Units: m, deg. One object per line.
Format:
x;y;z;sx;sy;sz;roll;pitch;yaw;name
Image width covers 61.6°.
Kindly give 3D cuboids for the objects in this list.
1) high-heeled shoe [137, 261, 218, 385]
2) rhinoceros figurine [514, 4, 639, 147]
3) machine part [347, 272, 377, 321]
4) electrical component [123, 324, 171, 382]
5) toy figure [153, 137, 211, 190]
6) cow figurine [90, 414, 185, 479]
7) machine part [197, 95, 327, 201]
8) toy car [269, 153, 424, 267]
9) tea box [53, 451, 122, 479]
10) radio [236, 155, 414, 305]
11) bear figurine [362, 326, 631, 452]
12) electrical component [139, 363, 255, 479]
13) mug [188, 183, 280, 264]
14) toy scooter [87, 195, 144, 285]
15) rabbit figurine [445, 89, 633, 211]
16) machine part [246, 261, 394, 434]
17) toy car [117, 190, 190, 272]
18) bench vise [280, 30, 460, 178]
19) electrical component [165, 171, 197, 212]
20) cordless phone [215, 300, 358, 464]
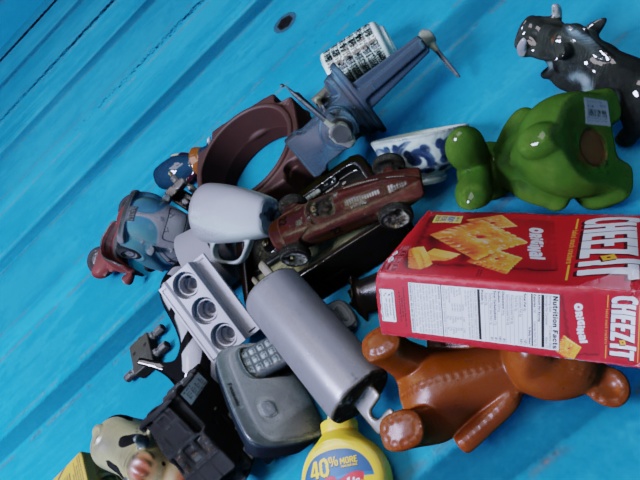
-0.162;0.110;0.779;0.145;0.086;0.249;9;49;8;high-heeled shoe
0.293;-0.183;0.583;0.073;0.112;0.190;-45;54;8;rhinoceros figurine
0.098;0.045;0.639;0.139;0.039;0.084;-28;59;18;machine part
-0.274;0.178;0.840;0.094;0.021;0.063;-42;47;9;electrical component
-0.233;-0.138;0.978;0.155;0.064;0.058;-18;17;21;toy figure
-0.221;0.270;0.674;0.195;0.127;0.085;3;69;40;cow figurine
-0.097;-0.116;0.846;0.201;0.087;0.201;-26;50;22;machine part
0.024;-0.037;0.631;0.202;0.053;0.089;-21;50;28;toy car
-0.305;0.380;0.707;0.098;0.068;0.170;-44;46;5;tea box
-0.001;-0.002;0.713;0.230;0.073;0.131;-32;49;16;radio
0.157;0.119;0.490;0.196;0.131;0.120;-27;54;28;bear figurine
-0.132;0.225;0.630;0.058;0.115;0.134;-42;91;9;electrical component
-0.110;-0.022;0.710;0.107;0.080;0.109;2;83;30;mug
-0.337;0.008;0.955;0.184;0.075;0.135;-53;46;1;toy scooter
0.206;-0.073;0.565;0.170;0.159;0.121;-17;86;62;rabbit figurine
-0.007;0.111;0.589;0.079;0.079;0.243;-47;57;3;machine part
-0.248;-0.004;0.859;0.103;0.161;0.109;5;64;12;toy car
0.060;-0.196;0.723;0.240;0.129;0.224;-39;5;10;bench vise
-0.223;-0.075;0.912;0.078;0.102;0.045;31;88;19;electrical component
-0.020;0.160;0.636;0.184;0.088;0.147;-30;46;-7;cordless phone
